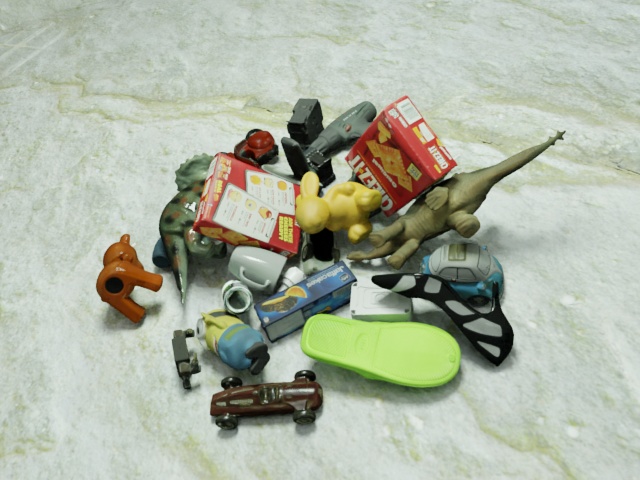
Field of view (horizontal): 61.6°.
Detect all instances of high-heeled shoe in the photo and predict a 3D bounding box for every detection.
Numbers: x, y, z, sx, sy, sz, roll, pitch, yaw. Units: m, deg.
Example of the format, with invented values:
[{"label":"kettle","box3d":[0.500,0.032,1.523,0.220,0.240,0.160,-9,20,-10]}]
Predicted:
[{"label":"high-heeled shoe","box3d":[0.209,0.133,0.937,0.249,0.086,0.145,4,86,14]}]

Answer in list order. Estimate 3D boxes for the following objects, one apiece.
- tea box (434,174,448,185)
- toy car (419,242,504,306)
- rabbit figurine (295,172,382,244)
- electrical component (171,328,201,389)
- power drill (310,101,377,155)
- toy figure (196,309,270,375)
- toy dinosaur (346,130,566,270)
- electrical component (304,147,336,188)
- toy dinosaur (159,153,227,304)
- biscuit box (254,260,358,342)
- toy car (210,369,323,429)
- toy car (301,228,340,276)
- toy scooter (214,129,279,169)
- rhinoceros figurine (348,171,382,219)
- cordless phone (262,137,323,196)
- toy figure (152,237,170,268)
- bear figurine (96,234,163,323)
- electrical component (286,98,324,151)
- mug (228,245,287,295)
[{"label":"tea box","box3d":[0.208,-0.195,1.222,0.098,0.068,0.169,-33,78,-15]},{"label":"toy car","box3d":[0.264,0.051,1.006,0.162,0.102,0.109,6,49,17]},{"label":"rabbit figurine","box3d":[0.017,-0.069,1.090,0.173,0.121,0.162,-22,56,-38]},{"label":"electrical component","box3d":[-0.249,0.215,1.002,0.045,0.078,0.102,-12,43,-13]},{"label":"power drill","box3d":[0.107,-0.256,1.356,0.208,0.085,0.232,18,54,36]},{"label":"toy figure","box3d":[-0.158,0.185,0.991,0.180,0.089,0.082,16,97,43]},{"label":"toy dinosaur","box3d":[0.249,-0.070,1.029,0.471,0.105,0.198,-28,8,26]},{"label":"electrical component","box3d":[-0.020,-0.184,1.318,0.048,0.074,0.119,-39,48,-20]},{"label":"toy dinosaur","box3d":[-0.283,-0.052,1.200,0.192,0.131,0.405,16,48,12]},{"label":"biscuit box","box3d":[-0.023,0.117,1.045,0.203,0.059,0.063,-26,47,-11]},{"label":"toy car","box3d":[-0.095,0.273,0.927,0.202,0.053,0.089,-5,50,8]},{"label":"toy car","box3d":[-0.002,-0.003,1.147,0.073,0.056,0.202,11,44,-14]},{"label":"toy scooter","box3d":[-0.170,-0.211,1.374,0.184,0.075,0.135,-37,53,-26]},{"label":"rhinoceros figurine","box3d":[0.107,-0.132,1.219,0.073,0.112,0.190,11,61,-14]},{"label":"cordless phone","box3d":[-0.080,-0.172,1.244,0.147,0.184,0.089,27,64,33]},{"label":"toy figure","box3d":[-0.347,-0.002,1.243,0.064,0.057,0.154,0,43,6]},{"label":"bear figurine","box3d":[-0.417,0.075,1.168,0.120,0.132,0.196,-57,18,7]},{"label":"electrical component","box3d":[-0.032,-0.300,1.399,0.058,0.114,0.134,10,53,19]},{"label":"mug","box3d":[-0.133,0.061,1.082,0.107,0.080,0.109,23,34,2]}]
